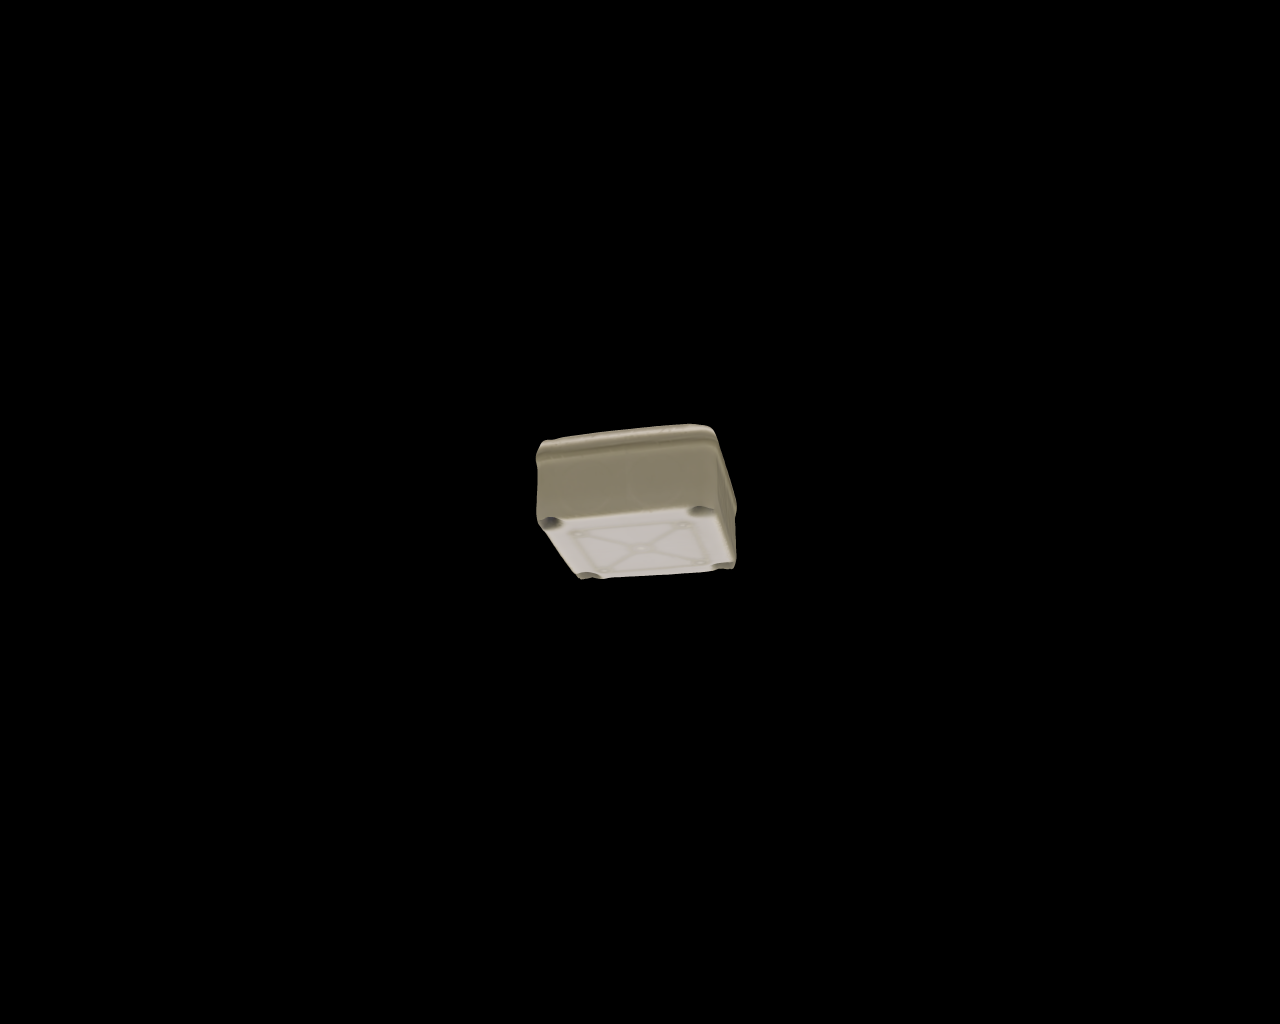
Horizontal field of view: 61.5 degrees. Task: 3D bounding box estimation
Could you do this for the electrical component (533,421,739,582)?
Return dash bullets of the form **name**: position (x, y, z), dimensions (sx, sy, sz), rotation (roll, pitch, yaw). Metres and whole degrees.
- **electrical component**: position (0.001, -0.003, 0.650), dimensions (0.109, 0.056, 0.108), rotation (-5, -24, 10)
